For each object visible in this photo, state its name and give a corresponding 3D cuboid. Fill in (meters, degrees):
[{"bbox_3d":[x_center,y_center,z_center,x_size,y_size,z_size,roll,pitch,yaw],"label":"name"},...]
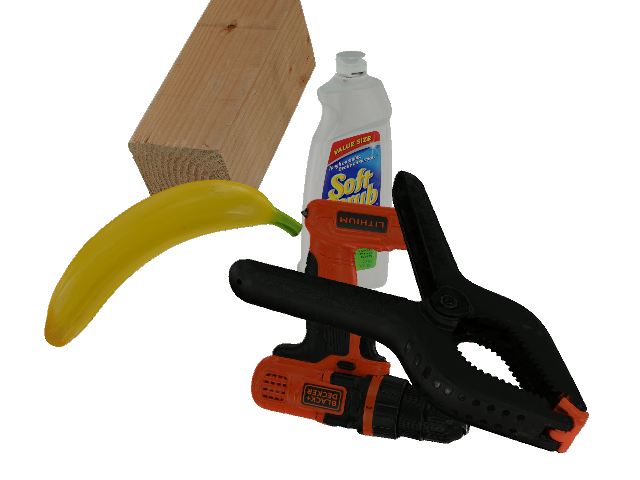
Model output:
[{"bbox_3d":[-0.084,-0.128,0.977,0.091,0.206,0.090,8,-37,20],"label":"wood block"},{"bbox_3d":[-0.114,0.007,0.732,0.198,0.069,0.037,-24,9,6],"label":"banana"},{"bbox_3d":[0.024,-0.072,1.116,0.102,0.251,0.068,-2,25,-3],"label":"bleach bottle"},{"bbox_3d":[0.042,0.065,0.874,0.184,0.187,0.057,9,-2,14],"label":"power drill"},{"bbox_3d":[0.059,0.048,0.622,0.164,0.036,0.210,-23,56,-34],"label":"clamp"}]
